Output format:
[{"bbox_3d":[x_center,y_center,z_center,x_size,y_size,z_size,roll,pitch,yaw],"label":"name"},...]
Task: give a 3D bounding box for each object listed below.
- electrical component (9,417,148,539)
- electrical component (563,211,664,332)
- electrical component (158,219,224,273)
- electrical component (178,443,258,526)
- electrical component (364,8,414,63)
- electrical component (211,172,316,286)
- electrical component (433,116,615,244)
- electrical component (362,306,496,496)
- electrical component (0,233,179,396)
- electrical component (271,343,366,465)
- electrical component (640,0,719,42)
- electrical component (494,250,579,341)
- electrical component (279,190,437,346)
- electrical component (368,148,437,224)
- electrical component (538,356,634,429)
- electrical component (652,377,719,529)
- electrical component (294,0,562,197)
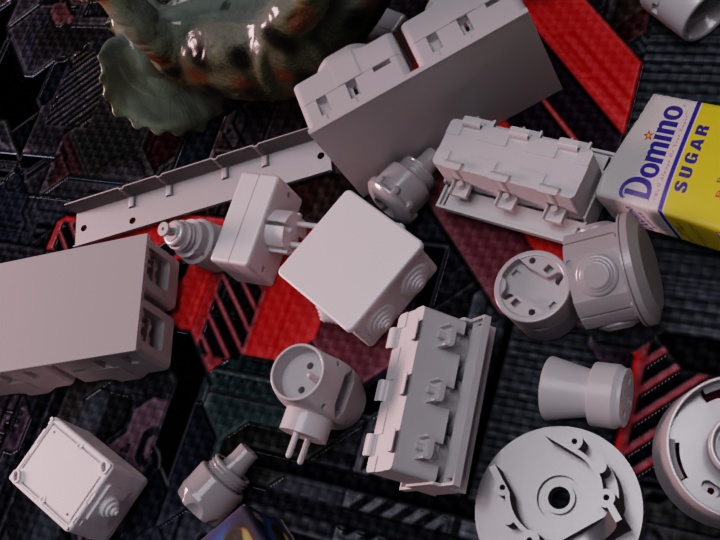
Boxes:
[{"bbox_3d":[-0.218,0.172,0.861,0.096,0.061,0.061,29,81,33],"label":"electrical component"},{"bbox_3d":[0.177,0.003,0.745,0.051,0.080,0.080,-15,61,24],"label":"electrical component"},{"bbox_3d":[-0.139,-0.024,0.911,0.040,0.078,0.040,-12,69,34],"label":"electrical component"},{"bbox_3d":[-0.105,0.161,0.824,0.062,0.043,0.043,-48,56,-3],"label":"electrical component"},{"bbox_3d":[0.003,-0.188,0.937,0.066,0.047,0.076,30,81,33],"label":"electrical component"},{"bbox_3d":[-0.070,-0.032,0.896,0.076,0.047,0.083,8,70,28],"label":"electrical component"},{"bbox_3d":[0.122,-0.073,0.816,0.121,0.063,0.078,18,76,31],"label":"electrical component"},{"bbox_3d":[0.049,0.092,0.764,0.079,0.063,0.121,-28,45,61],"label":"electrical component"},{"bbox_3d":[-0.253,0.044,0.938,0.186,0.060,0.105,-10,63,21],"label":"electrical component"},{"bbox_3d":[-0.036,0.104,0.797,0.043,0.077,0.079,10,71,29],"label":"electrical component"},{"bbox_3d":[0.252,-0.209,0.826,0.055,0.055,0.047,-38,60,4],"label":"electrical component"},{"bbox_3d":[0.130,0.020,0.777,0.055,0.047,0.055,-10,63,21],"label":"electrical component"},{"bbox_3d":[0.000,0.000,0.847,0.100,0.048,0.099,38,86,33],"label":"electrical component"},{"bbox_3d":[0.041,-0.071,0.866,0.062,0.048,0.048,-46,56,-9],"label":"electrical component"},{"bbox_3d":[0.155,0.084,0.737,0.055,0.045,0.045,5,69,27],"label":"electrical component"},{"bbox_3d":[0.239,0.115,0.685,0.099,0.064,0.099,-3,73,11],"label":"electrical component"},{"bbox_3d":[0.053,-0.148,0.859,0.186,0.105,0.060,-28,58,11],"label":"electrical component"}]
